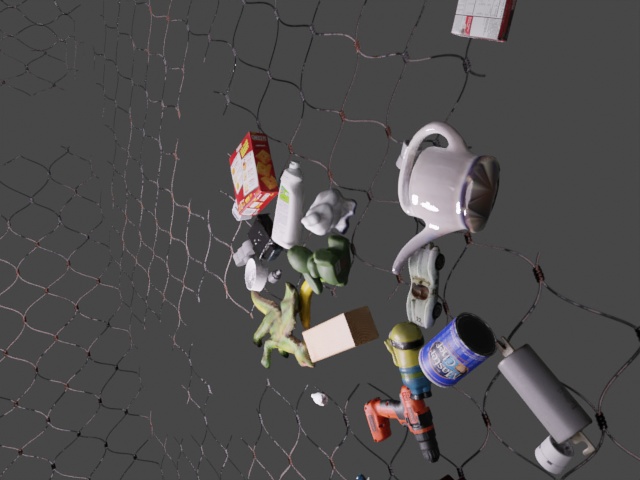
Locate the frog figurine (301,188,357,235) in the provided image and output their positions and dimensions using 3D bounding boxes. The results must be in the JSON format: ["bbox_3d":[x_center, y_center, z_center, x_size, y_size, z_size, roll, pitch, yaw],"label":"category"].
[{"bbox_3d":[0.004,-0.067,1.340,0.135,0.160,0.124,-45,64,45],"label":"frog figurine"}]

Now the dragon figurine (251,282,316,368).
[{"bbox_3d":[-0.117,0.233,1.596,0.238,0.122,0.419,-57,44,31],"label":"dragon figurine"}]

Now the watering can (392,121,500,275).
[{"bbox_3d":[0.251,-0.069,1.075,0.226,0.104,0.344,19,108,46],"label":"watering can"}]
